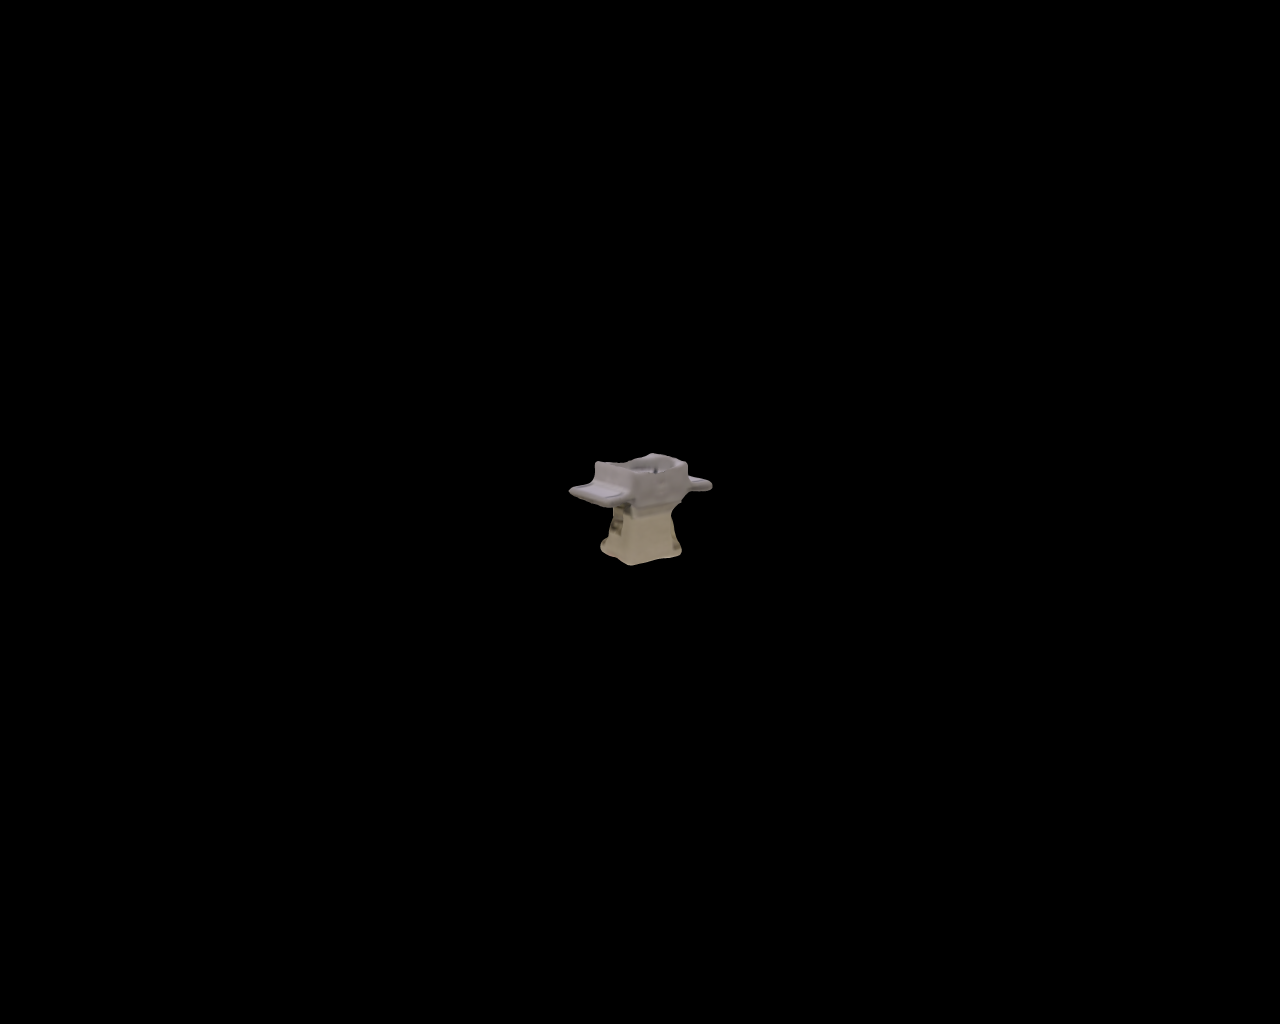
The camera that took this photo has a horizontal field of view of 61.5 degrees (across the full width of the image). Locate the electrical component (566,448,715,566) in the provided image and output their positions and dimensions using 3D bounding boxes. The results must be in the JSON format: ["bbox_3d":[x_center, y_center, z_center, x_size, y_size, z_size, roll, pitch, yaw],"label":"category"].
[{"bbox_3d":[0.001,-0.003,0.650,0.081,0.063,0.042,-10,18,-33],"label":"electrical component"}]
